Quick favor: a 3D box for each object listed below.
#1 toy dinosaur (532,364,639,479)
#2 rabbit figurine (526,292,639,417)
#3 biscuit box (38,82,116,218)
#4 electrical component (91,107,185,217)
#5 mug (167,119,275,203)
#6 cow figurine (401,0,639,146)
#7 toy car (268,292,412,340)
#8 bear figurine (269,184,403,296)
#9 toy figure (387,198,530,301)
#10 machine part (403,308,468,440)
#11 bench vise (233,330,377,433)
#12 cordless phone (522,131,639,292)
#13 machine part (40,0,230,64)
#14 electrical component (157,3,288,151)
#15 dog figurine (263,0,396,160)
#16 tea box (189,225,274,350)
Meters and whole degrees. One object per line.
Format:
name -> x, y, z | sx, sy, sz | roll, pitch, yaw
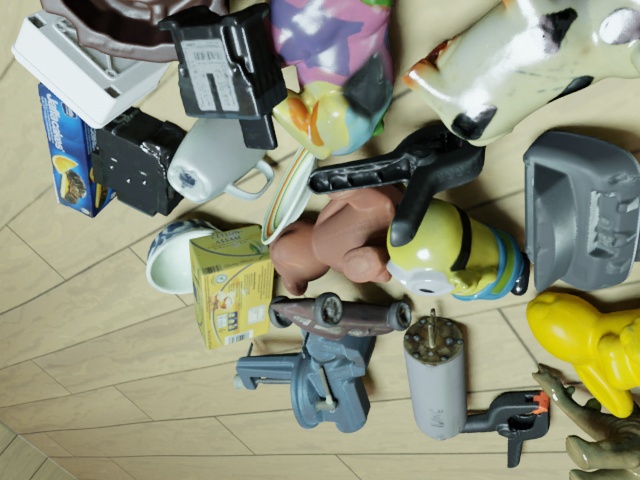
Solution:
toy dinosaur -> 0.415, 0.248, 0.506 | 0.472, 0.198, 0.104 | 36, 151, 46
rabbit figurine -> 0.301, 0.098, 0.543 | 0.173, 0.122, 0.162 | 8, 144, 42
biscuit box -> -0.308, -0.122, 0.694 | 0.059, 0.063, 0.202 | 24, 138, 6
electrical component -> -0.225, -0.093, 0.679 | 0.115, 0.058, 0.134 | 26, 137, 8
mug -> -0.108, -0.082, 0.586 | 0.109, 0.107, 0.081 | 45, 137, -12
cow figurine -> 0.173, -0.137, 0.394 | 0.127, 0.085, 0.195 | 48, 133, -10
toy car -> 0.027, 0.093, 0.642 | 0.089, 0.053, 0.202 | -5, 169, 41
bear figurine -> 0.001, -0.001, 0.593 | 0.196, 0.132, 0.120 | -14, 83, 33
toy figure -> 0.134, 0.013, 0.515 | 0.180, 0.089, 0.082 | 8, 160, -40
machine part -> 0.155, 0.186, 0.711 | 0.079, 0.079, 0.242 | 7, 132, 24
bench vise -> -0.032, 0.191, 0.792 | 0.241, 0.129, 0.223 | -6, 128, 25
cordless phone -> 0.274, -0.024, 0.461 | 0.184, 0.089, 0.146 | -3, 128, 18
machine part -> -0.157, -0.239, 0.461 | 0.179, 0.056, 0.179 | -3, 139, -3
electrical component -> -0.068, -0.117, 0.415 | 0.075, 0.048, 0.119 | 12, 129, 24
dog figurine -> 0.035, -0.183, 0.414 | 0.219, 0.108, 0.191 | -28, 112, 40
tea box -> -0.120, 0.067, 0.731 | 0.169, 0.098, 0.068 | 101, 149, -44
